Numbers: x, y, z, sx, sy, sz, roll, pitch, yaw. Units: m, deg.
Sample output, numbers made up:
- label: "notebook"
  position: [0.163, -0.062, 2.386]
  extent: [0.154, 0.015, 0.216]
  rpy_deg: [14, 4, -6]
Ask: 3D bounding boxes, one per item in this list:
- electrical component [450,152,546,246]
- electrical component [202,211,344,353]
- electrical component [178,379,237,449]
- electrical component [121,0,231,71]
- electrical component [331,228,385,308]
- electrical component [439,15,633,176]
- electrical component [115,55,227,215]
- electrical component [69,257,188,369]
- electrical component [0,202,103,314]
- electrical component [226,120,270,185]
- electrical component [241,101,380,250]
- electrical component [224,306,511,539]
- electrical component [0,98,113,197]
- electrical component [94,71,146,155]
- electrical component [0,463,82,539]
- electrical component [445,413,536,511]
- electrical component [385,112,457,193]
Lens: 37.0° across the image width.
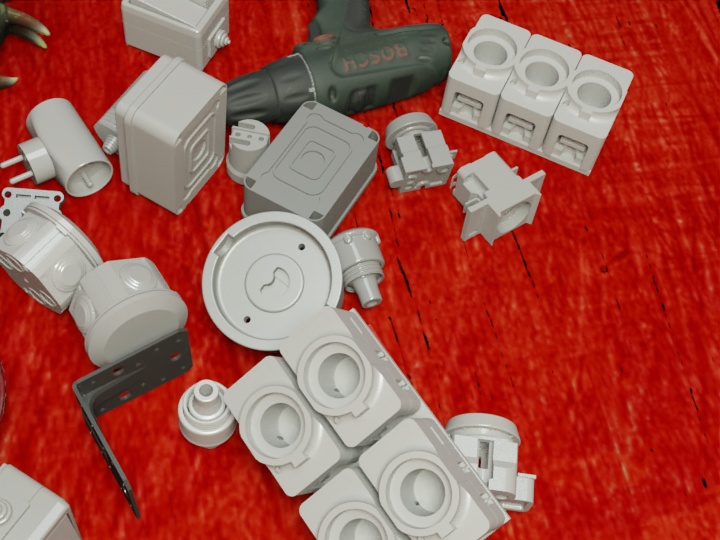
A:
- label: "electrical component"
  position: [0.115, -0.064, 0.926]
  extent: [0.081, 0.042, 0.063]
  rpy_deg: [-27, 61, -22]
- label: "electrical component"
  position: [-0.063, 0.014, 0.840]
  extent: [0.108, 0.060, 0.108]
  rpy_deg: [-1, 77, 6]
- label: "electrical component"
  position: [-0.111, 0.101, 0.785]
  extent: [0.043, 0.062, 0.043]
  rpy_deg: [3, 58, -4]
- label: "electrical component"
  position: [-0.163, -0.232, 0.989]
  extent: [0.096, 0.061, 0.061]
  rpy_deg: [22, 58, 8]
- label: "electrical component"
  position: [0.000, 0.000, 0.872]
  extent: [0.048, 0.048, 0.062]
  rpy_deg: [-14, 67, -15]
- label: "electrical component"
  position: [0.161, -0.163, 0.981]
  extent: [0.150, 0.061, 0.089]
  rpy_deg: [24, 59, 9]
- label: "electrical component"
  position: [-0.155, -0.110, 0.883]
  extent: [0.057, 0.113, 0.078]
  rpy_deg: [29, 60, 9]
- label: "electrical component"
  position: [-0.176, 0.033, 0.812]
  extent: [0.080, 0.080, 0.051]
  rpy_deg: [-26, 59, -20]
- label: "electrical component"
  position: [-0.240, -0.009, 0.831]
  extent: [0.080, 0.080, 0.051]
  rpy_deg: [35, 66, 15]
- label: "electrical component"
  position: [-0.095, -0.101, 0.923]
  extent: [0.040, 0.046, 0.040]
  rpy_deg: [3, 58, -4]
- label: "electrical component"
  position: [-0.041, -0.076, 0.907]
  extent: [0.078, 0.057, 0.113]
  rpy_deg: [27, 59, 11]
- label: "electrical component"
  position: [0.000, 0.129, 0.743]
  extent: [0.105, 0.060, 0.186]
  rpy_deg: [-41, 72, 11]
- label: "electrical component"
  position: [-0.261, -0.096, 0.904]
  extent: [0.079, 0.043, 0.077]
  rpy_deg: [-27, 65, -21]
- label: "electrical component"
  position: [-0.195, -0.131, 0.932]
  extent: [0.043, 0.043, 0.081]
  rpy_deg: [27, 59, 11]
- label: "electrical component"
  position: [-0.223, 0.177, 0.705]
  extent: [0.061, 0.096, 0.061]
  rpy_deg: [29, 59, 12]
- label: "electrical component"
  position: [0.088, 0.140, 0.786]
  extent: [0.078, 0.058, 0.057]
  rpy_deg: [8, 60, -1]
- label: "electrical component"
  position: [0.050, -0.104, 0.942]
  extent: [0.066, 0.048, 0.055]
  rpy_deg: [-12, 68, -13]
